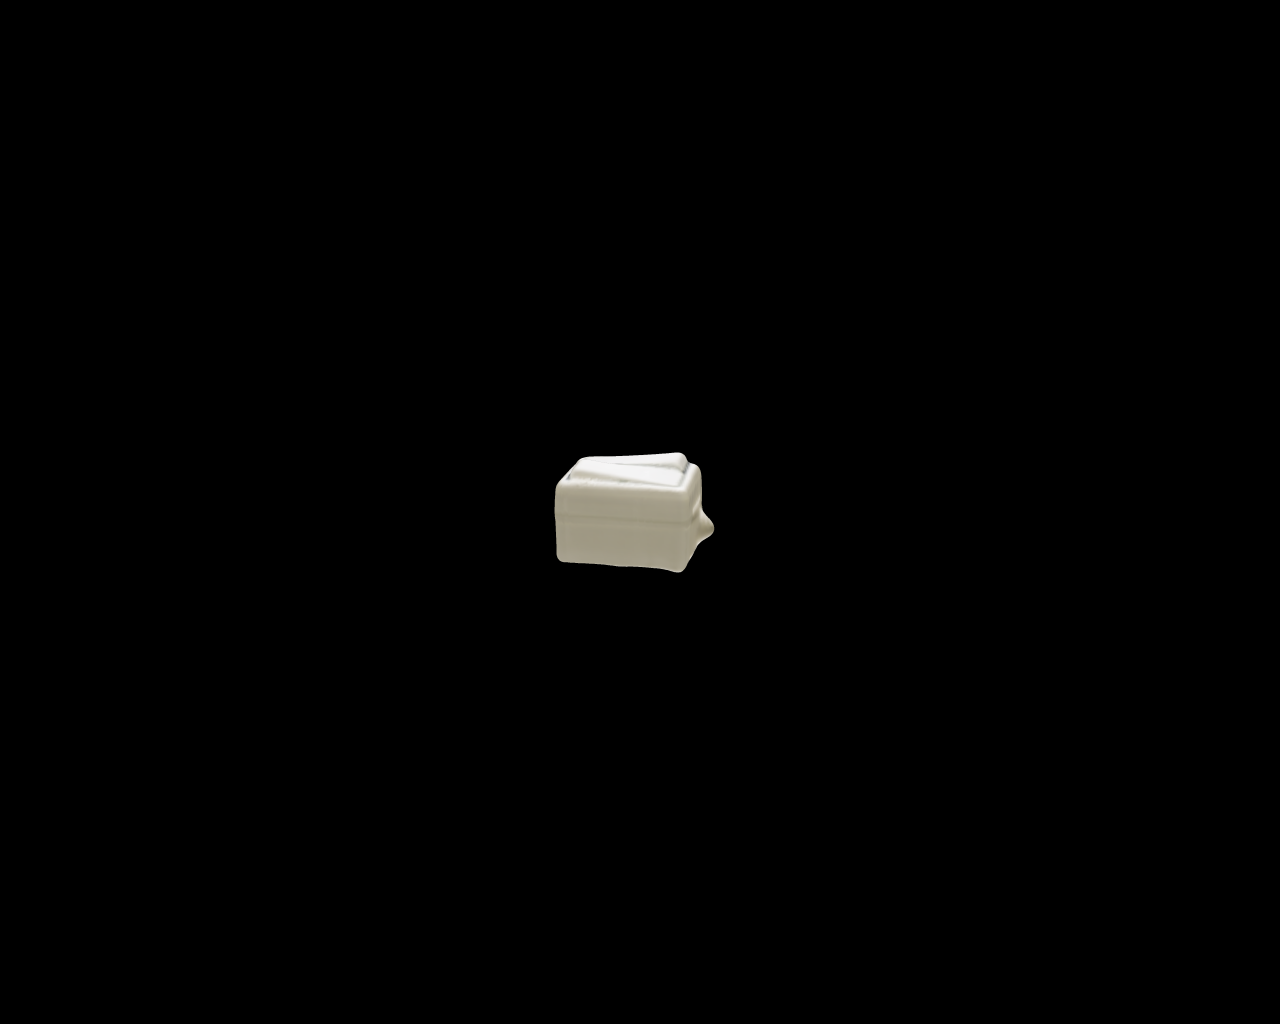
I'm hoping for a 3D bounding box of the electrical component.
[{"bbox_3d":[0.001,-0.003,0.650,0.096,0.061,0.062,4,20,12],"label":"electrical component"}]
